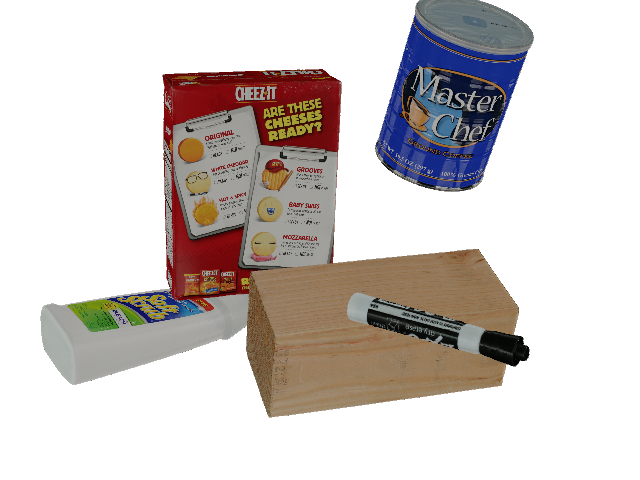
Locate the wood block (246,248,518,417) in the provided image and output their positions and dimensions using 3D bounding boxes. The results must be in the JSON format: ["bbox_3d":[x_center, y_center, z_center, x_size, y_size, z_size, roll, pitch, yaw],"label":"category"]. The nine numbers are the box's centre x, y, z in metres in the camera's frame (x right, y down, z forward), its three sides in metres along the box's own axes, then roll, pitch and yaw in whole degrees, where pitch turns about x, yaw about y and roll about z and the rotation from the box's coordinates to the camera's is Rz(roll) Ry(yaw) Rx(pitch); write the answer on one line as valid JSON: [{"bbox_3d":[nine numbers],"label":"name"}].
[{"bbox_3d":[0.048,0.076,0.901,0.205,0.090,0.091,-5,35,-16],"label":"wood block"}]

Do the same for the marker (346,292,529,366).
[{"bbox_3d":[0.073,0.056,0.669,0.121,0.020,0.020,14,7,29],"label":"marker"}]

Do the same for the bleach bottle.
[{"bbox_3d":[-0.184,0.092,1.225,0.250,0.068,0.103,-13,33,-31],"label":"bleach bottle"}]

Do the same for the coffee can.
[{"bbox_3d":[0.114,-0.129,0.932,0.102,0.140,0.103,11,33,-7],"label":"coffee can"}]

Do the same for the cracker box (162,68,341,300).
[{"bbox_3d":[-0.069,-0.056,1.044,0.164,0.214,0.072,-4,21,-16],"label":"cracker box"}]
